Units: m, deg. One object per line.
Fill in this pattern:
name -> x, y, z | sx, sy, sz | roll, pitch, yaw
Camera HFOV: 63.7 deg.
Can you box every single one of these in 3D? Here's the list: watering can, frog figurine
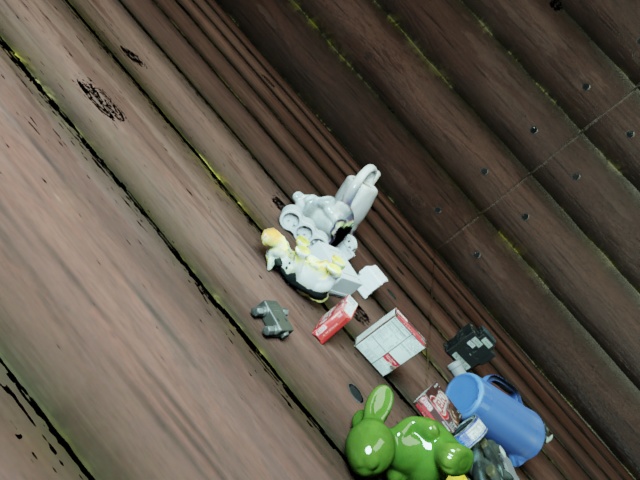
watering can -> 0.109, -0.122, 1.525 | 0.104, 0.222, 0.349 | 32, 13, 9
frog figurine -> 0.004, -0.066, 1.301 | 0.161, 0.124, 0.134 | 45, -21, 22
